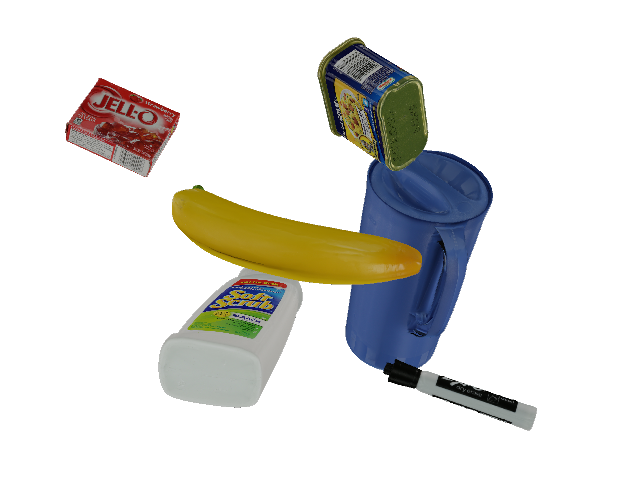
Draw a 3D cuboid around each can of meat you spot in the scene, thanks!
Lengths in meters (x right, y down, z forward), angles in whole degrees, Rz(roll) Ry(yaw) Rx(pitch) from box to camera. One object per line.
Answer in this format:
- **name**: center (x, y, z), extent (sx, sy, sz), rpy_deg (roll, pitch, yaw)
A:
- **can of meat**: center (0.051, -0.124, 0.983), extent (0.057, 0.102, 0.084), rpy_deg (-37, 51, -18)

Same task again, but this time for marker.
- **marker**: center (0.107, 0.119, 0.829), extent (0.121, 0.020, 0.020), rpy_deg (19, 3, 8)

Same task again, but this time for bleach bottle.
- **bleach bottle**: center (-0.079, 0.079, 1.087), extent (0.102, 0.068, 0.250), rpy_deg (8, 22, 7)

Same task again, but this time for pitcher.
- **pitcher**: center (0.100, 0.035, 1.172), extent (0.145, 0.243, 0.149), rpy_deg (25, 41, 18)

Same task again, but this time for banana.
- **banana**: center (-0.032, -0.005, 0.698), extent (0.198, 0.037, 0.069), rpy_deg (19, 37, 32)

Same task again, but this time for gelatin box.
- **gelatin box**: center (-0.192, -0.111, 1.038), extent (0.089, 0.073, 0.030), rpy_deg (25, -41, -2)
